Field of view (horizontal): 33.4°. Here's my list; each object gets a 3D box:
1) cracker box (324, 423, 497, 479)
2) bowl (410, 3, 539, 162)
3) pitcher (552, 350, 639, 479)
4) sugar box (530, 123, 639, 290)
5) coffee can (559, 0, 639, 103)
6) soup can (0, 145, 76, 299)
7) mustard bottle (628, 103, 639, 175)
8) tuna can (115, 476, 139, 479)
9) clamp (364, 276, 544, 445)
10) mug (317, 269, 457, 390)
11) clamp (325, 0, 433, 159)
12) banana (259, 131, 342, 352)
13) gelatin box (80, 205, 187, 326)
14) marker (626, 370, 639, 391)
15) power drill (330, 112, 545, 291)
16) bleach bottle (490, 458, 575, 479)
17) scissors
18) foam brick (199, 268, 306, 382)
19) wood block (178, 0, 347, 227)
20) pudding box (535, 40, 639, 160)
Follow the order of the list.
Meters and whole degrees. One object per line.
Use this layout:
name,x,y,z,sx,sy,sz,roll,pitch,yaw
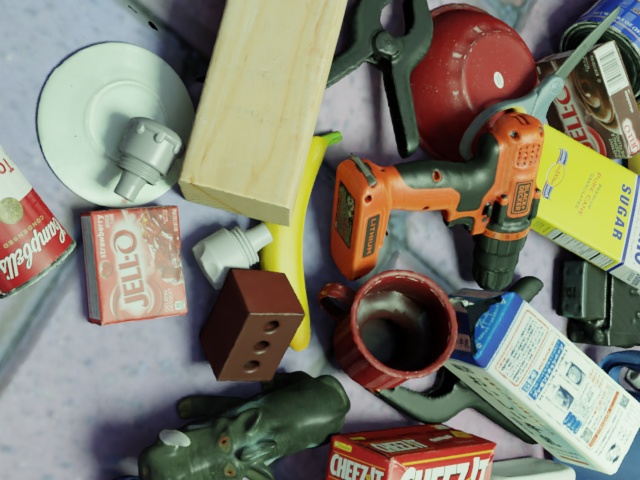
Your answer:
cracker box,0.067,0.270,0.897,0.163,0.072,0.214,6,95,-51
bowl,0.153,-0.147,1.004,0.161,0.055,0.162,0,89,-31
pitcher,0.352,0.208,1.012,0.145,0.243,0.149,-52,120,-23
sugar box,0.263,-0.033,1.033,0.176,0.048,0.093,28,73,2
coffee can,0.325,-0.215,1.080,0.140,0.103,0.102,-43,111,-24
soup can,-0.232,-0.018,0.762,0.068,0.069,0.102,-42,109,-25
mustard bottle,0.365,-0.100,1.130,0.096,0.058,0.191,2,89,-29
tuna can,-0.146,0.229,0.832,0.086,0.034,0.086,0,90,-31
clamp,0.135,0.131,1.001,0.209,0.036,0.164,-11,96,-29
mug,0.049,0.075,0.909,0.117,0.082,0.093,30,66,-4
clamp,0.045,-0.166,0.946,0.120,0.039,0.171,17,73,-20
banana,-0.021,-0.007,0.908,0.069,0.037,0.198,15,82,-30
gelatin box,-0.145,0.019,0.836,0.073,0.030,0.089,-6,93,-31
marker,0.374,0.178,1.156,0.121,0.020,0.020,42,69,-24
power drill,0.104,-0.018,0.942,0.187,0.057,0.184,-11,126,-20
bleach bottle,0.189,0.342,1.020,0.102,0.068,0.251,-1,93,-32
scissors,0.214,-0.123,0.986,0.201,0.016,0.096,-36,125,-11
foam brick,-0.055,0.069,0.857,0.052,0.051,0.078,4,128,-31
wood block,-0.042,-0.126,0.849,0.090,0.091,0.206,14,82,0
pudding box,0.264,-0.133,1.051,0.039,0.090,0.113,-27,103,-30
